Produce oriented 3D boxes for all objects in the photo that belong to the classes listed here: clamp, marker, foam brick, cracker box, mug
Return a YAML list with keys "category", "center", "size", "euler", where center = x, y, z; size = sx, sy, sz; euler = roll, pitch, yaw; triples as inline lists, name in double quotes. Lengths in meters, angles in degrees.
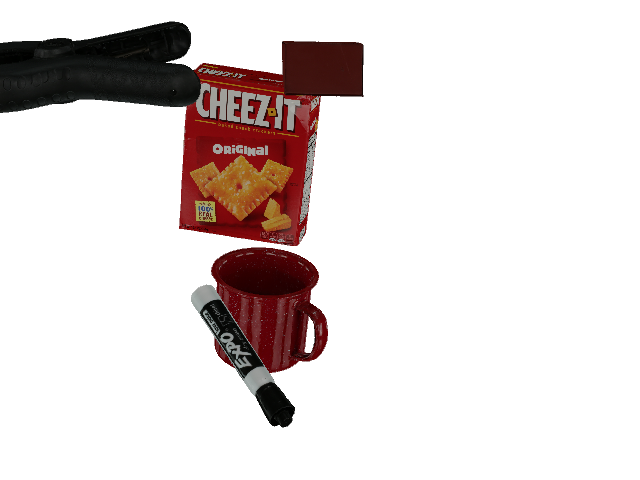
- category: "clamp"
  center: [-0.155, -0.109, 0.664]
  size: [0.171, 0.039, 0.120]
  euler: [0, 21, 0]
- category: "marker"
  center: [-0.052, 0.076, 0.707]
  size: [0.020, 0.020, 0.121]
  euler: [0, 40, -41]
- category: "foam brick"
  center: [0.002, -0.168, 1.042]
  size: [0.078, 0.051, 0.053]
  euler: [0, 12, -4]
- category: "cracker box"
  center: [-0.093, -0.109, 1.386]
  size: [0.164, 0.214, 0.072]
  euler: [10, 23, 7]
- category: "mug"
  center: [-0.041, 0.066, 0.930]
  size: [0.117, 0.081, 0.093]
  euler: [22, 30, 30]
